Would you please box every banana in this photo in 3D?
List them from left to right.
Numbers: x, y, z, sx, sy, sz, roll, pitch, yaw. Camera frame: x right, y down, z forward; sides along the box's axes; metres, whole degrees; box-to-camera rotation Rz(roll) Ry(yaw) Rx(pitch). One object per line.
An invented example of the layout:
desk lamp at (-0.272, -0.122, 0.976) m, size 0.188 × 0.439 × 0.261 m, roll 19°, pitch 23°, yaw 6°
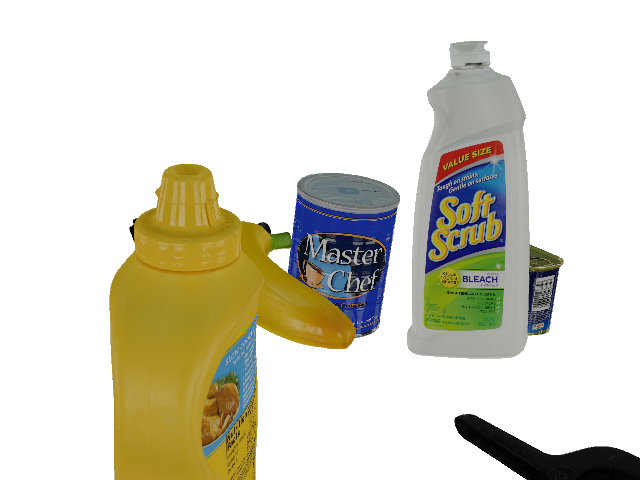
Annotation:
banana at (-0.034, 0.021, 0.679) m, size 0.069 × 0.037 × 0.198 m, roll -4°, pitch 20°, yaw -12°

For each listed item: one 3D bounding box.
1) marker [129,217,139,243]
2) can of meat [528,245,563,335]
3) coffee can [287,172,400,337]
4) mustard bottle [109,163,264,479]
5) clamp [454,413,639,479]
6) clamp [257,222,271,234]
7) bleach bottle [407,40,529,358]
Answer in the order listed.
marker at (-0.141, 0.038, 0.922) m, size 0.020 × 0.121 × 0.020 m, roll -13°, pitch 17°, yaw 4°
can of meat at (0.214, 0.050, 1.185) m, size 0.057 × 0.084 × 0.102 m, roll -9°, pitch 23°, yaw -36°
coffee can at (0.020, 0.014, 1.077) m, size 0.103 × 0.140 × 0.103 m, roll 6°, pitch 21°, yaw -3°
mustard bottle at (-0.053, 0.062, 0.434) m, size 0.058 × 0.192 × 0.096 m, roll 8°, pitch 24°, yaw 11°
clamp at (0.192, 0.214, 0.875) m, size 0.210 × 0.036 × 0.164 m, roll 3°, pitch 38°, yaw 24°
clamp at (-0.129, 0.027, 1.242) m, size 0.120 × 0.039 × 0.171 m, roll -6°, pitch 37°, yaw 19°
bleach bottle at (0.116, -0.033, 0.862) m, size 0.103 × 0.251 × 0.068 m, roll 0°, pitch 14°, yaw 18°
